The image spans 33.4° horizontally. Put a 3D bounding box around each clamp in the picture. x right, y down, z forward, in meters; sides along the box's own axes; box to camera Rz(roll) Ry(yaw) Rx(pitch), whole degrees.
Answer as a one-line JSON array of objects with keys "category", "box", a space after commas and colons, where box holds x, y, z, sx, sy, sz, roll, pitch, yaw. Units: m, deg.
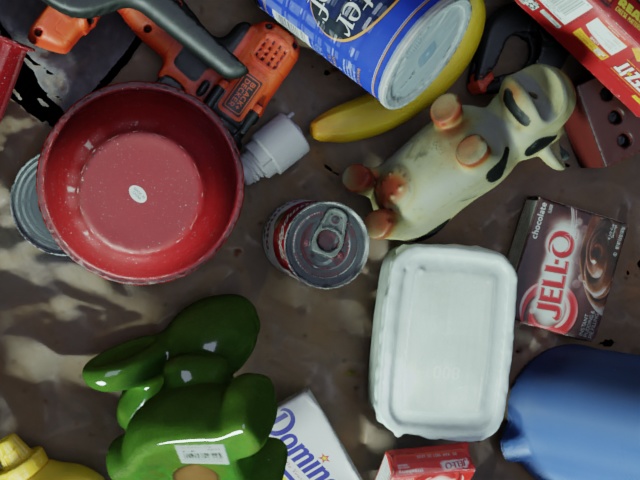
[{"category": "clamp", "box": [-0.142, -0.200, 0.796, 0.209, 0.036, 0.164, -4, 95, -14]}, {"category": "clamp", "box": [0.192, -0.194, 0.935, 0.171, 0.039, 0.120, -32, 90, -12]}]

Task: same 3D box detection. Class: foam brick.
[{"category": "foam brick", "box": [0.250, -0.108, 0.945, 0.053, 0.051, 0.078, -25, 99, -11]}]

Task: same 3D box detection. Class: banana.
[{"category": "banana", "box": [0.077, -0.141, 0.907, 0.198, 0.037, 0.069, -46, 115, -2]}]

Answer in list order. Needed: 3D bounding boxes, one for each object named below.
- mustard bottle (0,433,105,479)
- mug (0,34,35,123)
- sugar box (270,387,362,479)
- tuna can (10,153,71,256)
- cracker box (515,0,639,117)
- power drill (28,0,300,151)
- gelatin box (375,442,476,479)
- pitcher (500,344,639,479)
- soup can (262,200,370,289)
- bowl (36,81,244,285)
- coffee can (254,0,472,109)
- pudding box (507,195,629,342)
[{"category": "mustard bottle", "box": [-0.201, 0.239, 0.857, 0.096, 0.058, 0.191, -31, 100, -5]}, {"category": "mug", "box": [-0.284, -0.128, 0.809, 0.117, 0.093, 0.081, 22, 93, 18]}, {"category": "sugar box", "box": [-0.062, 0.205, 0.880, 0.176, 0.048, 0.093, -31, 88, -2]}, {"category": "tuna can", "box": [-0.203, -0.031, 0.854, 0.086, 0.034, 0.086, -1, 93, -13]}, {"category": "cracker box", "box": [0.273, -0.238, 0.904, 0.164, 0.072, 0.213, 39, 64, -13]}, {"category": "power drill", "box": [-0.135, -0.134, 0.854, 0.187, 0.057, 0.184, 36, 85, -14]}, {"category": "gelatin box", "box": [0.086, 0.209, 0.910, 0.073, 0.089, 0.030, -2, 50, -13]}, {"category": "pitcher", "box": [0.269, 0.150, 0.867, 0.145, 0.243, 0.149, 29, 80, -11]}, {"category": "soup can", "box": [-0.006, 0.001, 0.866, 0.068, 0.102, 0.068, -1, 94, -13]}, {"category": "bowl", "box": [-0.136, -0.039, 0.811, 0.162, 0.055, 0.162, -1, 100, -8]}, {"category": "coffee can", "box": [0.033, -0.184, 0.836, 0.140, 0.103, 0.103, 40, 83, 17]}, {"category": "pudding box", "box": [0.213, 0.026, 0.950, 0.090, 0.039, 0.113, 16, 89, -13]}]
